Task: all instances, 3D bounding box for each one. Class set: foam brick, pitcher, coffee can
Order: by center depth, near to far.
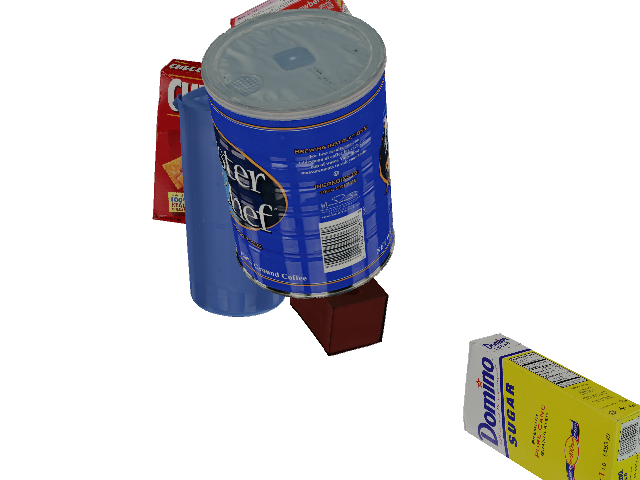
[{"bbox_3d":[-0.009,-0.050,0.633,0.103,0.140,0.103,-4,42,3],"label":"coffee can"},{"bbox_3d":[0.014,0.050,0.893,0.052,0.051,0.078,-13,37,-24],"label":"foam brick"},{"bbox_3d":[-0.078,-0.043,1.153,0.144,0.243,0.149,-5,23,-17],"label":"pitcher"}]

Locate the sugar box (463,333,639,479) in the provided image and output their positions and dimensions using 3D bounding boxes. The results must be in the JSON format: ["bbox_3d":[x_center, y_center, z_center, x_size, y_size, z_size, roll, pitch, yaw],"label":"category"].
[{"bbox_3d":[0.196,0.154,0.916,0.048,0.093,0.176,-11,21,-35],"label":"sugar box"}]

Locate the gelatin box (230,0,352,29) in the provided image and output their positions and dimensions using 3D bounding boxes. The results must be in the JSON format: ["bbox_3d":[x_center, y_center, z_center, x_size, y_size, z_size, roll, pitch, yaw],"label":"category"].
[{"bbox_3d":[-0.016,-0.158,0.839,0.089,0.030,0.073,-23,-52,18],"label":"gelatin box"}]

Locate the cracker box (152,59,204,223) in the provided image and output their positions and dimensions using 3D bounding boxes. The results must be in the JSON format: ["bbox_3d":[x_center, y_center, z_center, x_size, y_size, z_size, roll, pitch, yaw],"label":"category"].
[{"bbox_3d":[-0.136,-0.123,1.438,0.164,0.214,0.072,9,23,5],"label":"cracker box"}]
